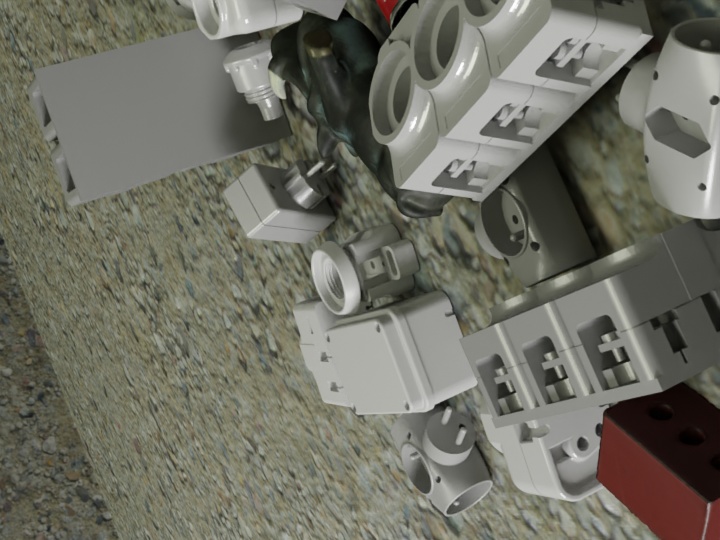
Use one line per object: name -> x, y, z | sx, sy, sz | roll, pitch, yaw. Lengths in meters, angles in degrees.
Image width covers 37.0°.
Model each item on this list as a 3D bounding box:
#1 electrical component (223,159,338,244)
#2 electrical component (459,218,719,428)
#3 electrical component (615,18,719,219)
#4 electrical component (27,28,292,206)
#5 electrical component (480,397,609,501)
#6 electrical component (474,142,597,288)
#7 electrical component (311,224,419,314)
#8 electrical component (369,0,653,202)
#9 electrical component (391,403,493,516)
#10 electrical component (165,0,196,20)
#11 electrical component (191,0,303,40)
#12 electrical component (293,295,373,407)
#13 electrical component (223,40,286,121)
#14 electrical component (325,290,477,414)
electrical component -> -0.050, -0.063, 0.855 | 0.076, 0.083, 0.047 | -38, 70, 24
electrical component -> 0.126, 0.027, 0.541 | 0.061, 0.089, 0.150 | 67, 155, 5
electrical component -> 0.144, -0.074, 0.482 | 0.079, 0.043, 0.077 | 40, 142, 46
electrical component -> -0.165, -0.131, 0.889 | 0.060, 0.186, 0.105 | -8, 102, 64
electrical component -> 0.113, 0.087, 0.655 | 0.059, 0.054, 0.095 | -11, 99, 65
electrical component -> 0.091, -0.029, 0.621 | 0.077, 0.044, 0.079 | 67, 155, 6
electrical component -> 0.000, 0.000, 0.811 | 0.078, 0.057, 0.058 | -6, 103, 64
electrical component -> 0.064, -0.111, 0.532 | 0.150, 0.062, 0.089 | 134, 136, -53
electrical component -> 0.063, 0.130, 0.798 | 0.077, 0.044, 0.079 | 54, 152, 29
electrical component -> -0.131, -0.239, 0.896 | 0.047, 0.055, 0.055 | 6, 114, 58
electrical component -> -0.093, -0.212, 0.834 | 0.095, 0.059, 0.053 | 17, 124, 59
electrical component -> -0.015, 0.063, 0.897 | 0.056, 0.050, 0.089 | -6, 104, 64
electrical component -> -0.080, -0.153, 0.872 | 0.048, 0.048, 0.062 | 19, 133, 59
electrical component -> 0.028, 0.064, 0.804 | 0.113, 0.057, 0.078 | -19, 92, 65
